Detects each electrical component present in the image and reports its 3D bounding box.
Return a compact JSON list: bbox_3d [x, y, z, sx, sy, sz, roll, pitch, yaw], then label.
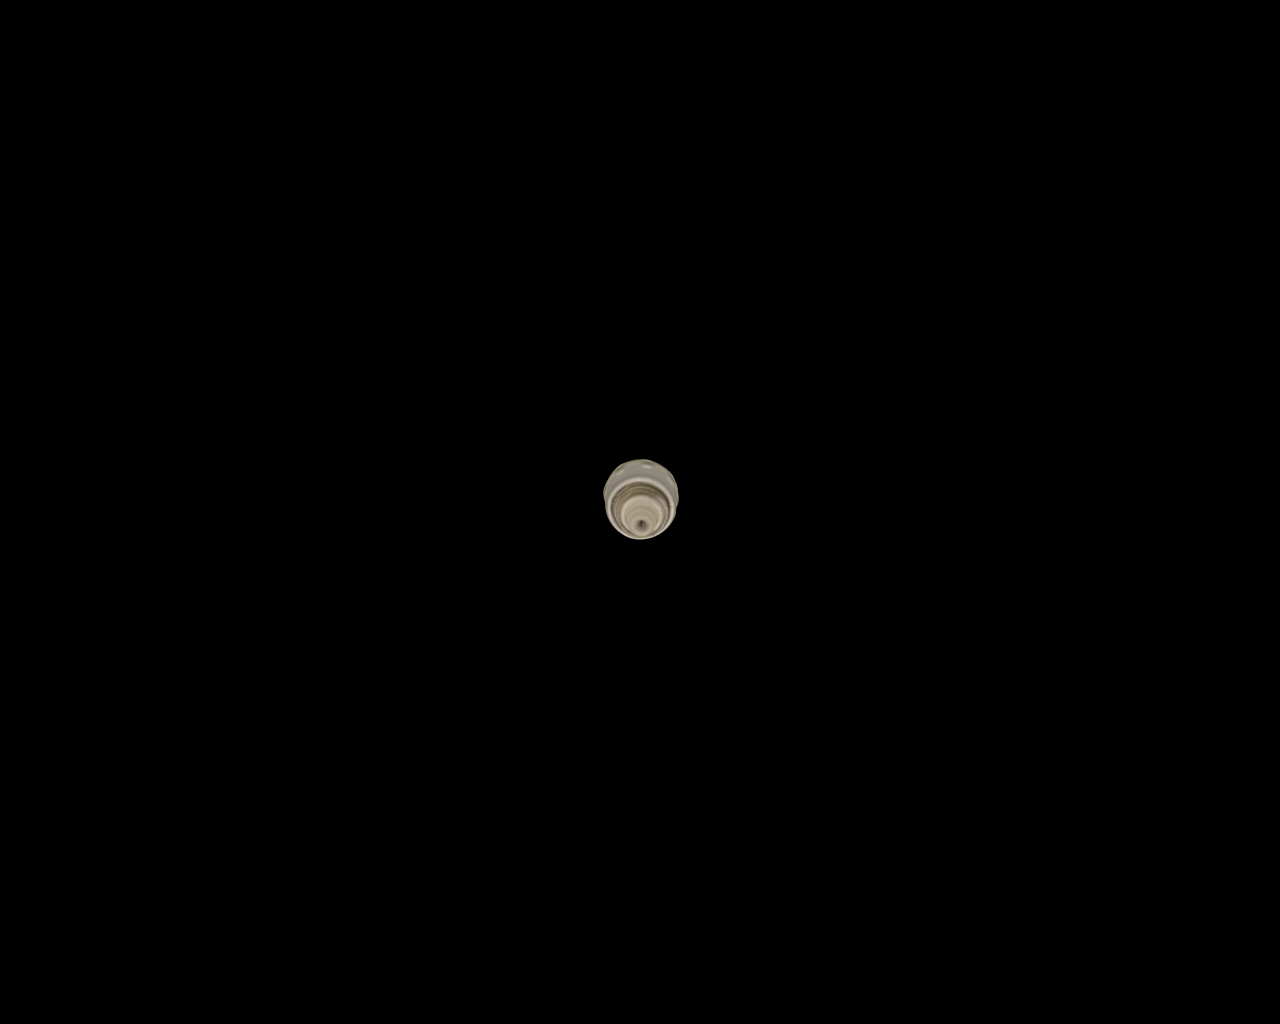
[{"bbox_3d":[0.001,-0.003,0.650,0.048,0.048,0.062,0,21,0],"label":"electrical component"}]
